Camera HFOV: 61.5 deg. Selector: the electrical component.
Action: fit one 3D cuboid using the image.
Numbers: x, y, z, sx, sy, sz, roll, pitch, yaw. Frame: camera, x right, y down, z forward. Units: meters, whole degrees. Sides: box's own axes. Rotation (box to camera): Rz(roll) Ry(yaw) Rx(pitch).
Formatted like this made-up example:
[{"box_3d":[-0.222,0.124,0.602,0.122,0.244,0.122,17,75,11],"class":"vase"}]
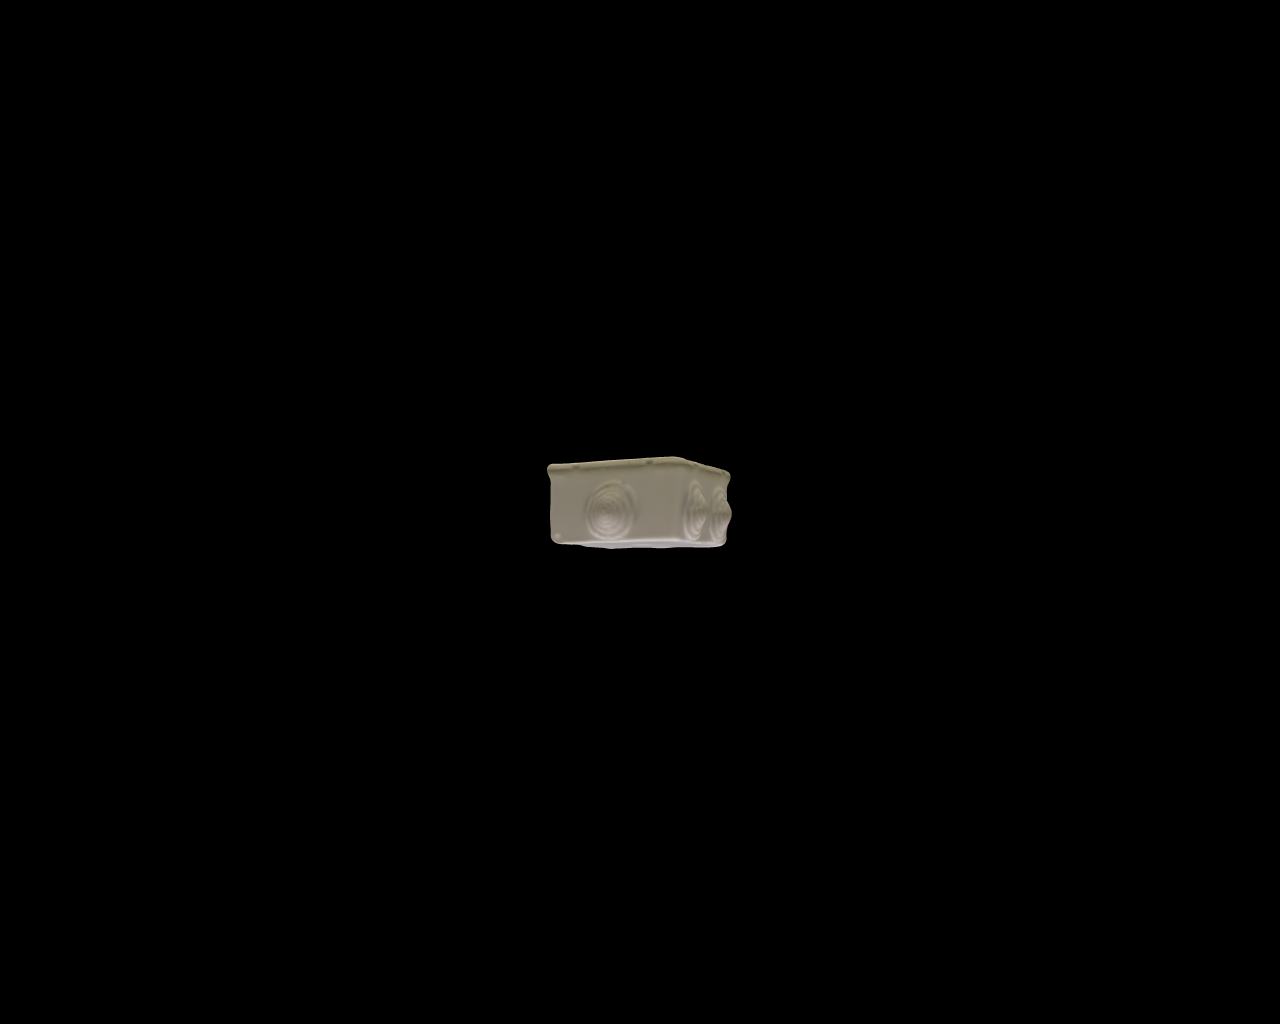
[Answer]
[{"box_3d":[0.001,-0.003,0.650,0.100,0.048,0.100,-2,-5,24],"class":"electrical component"}]
